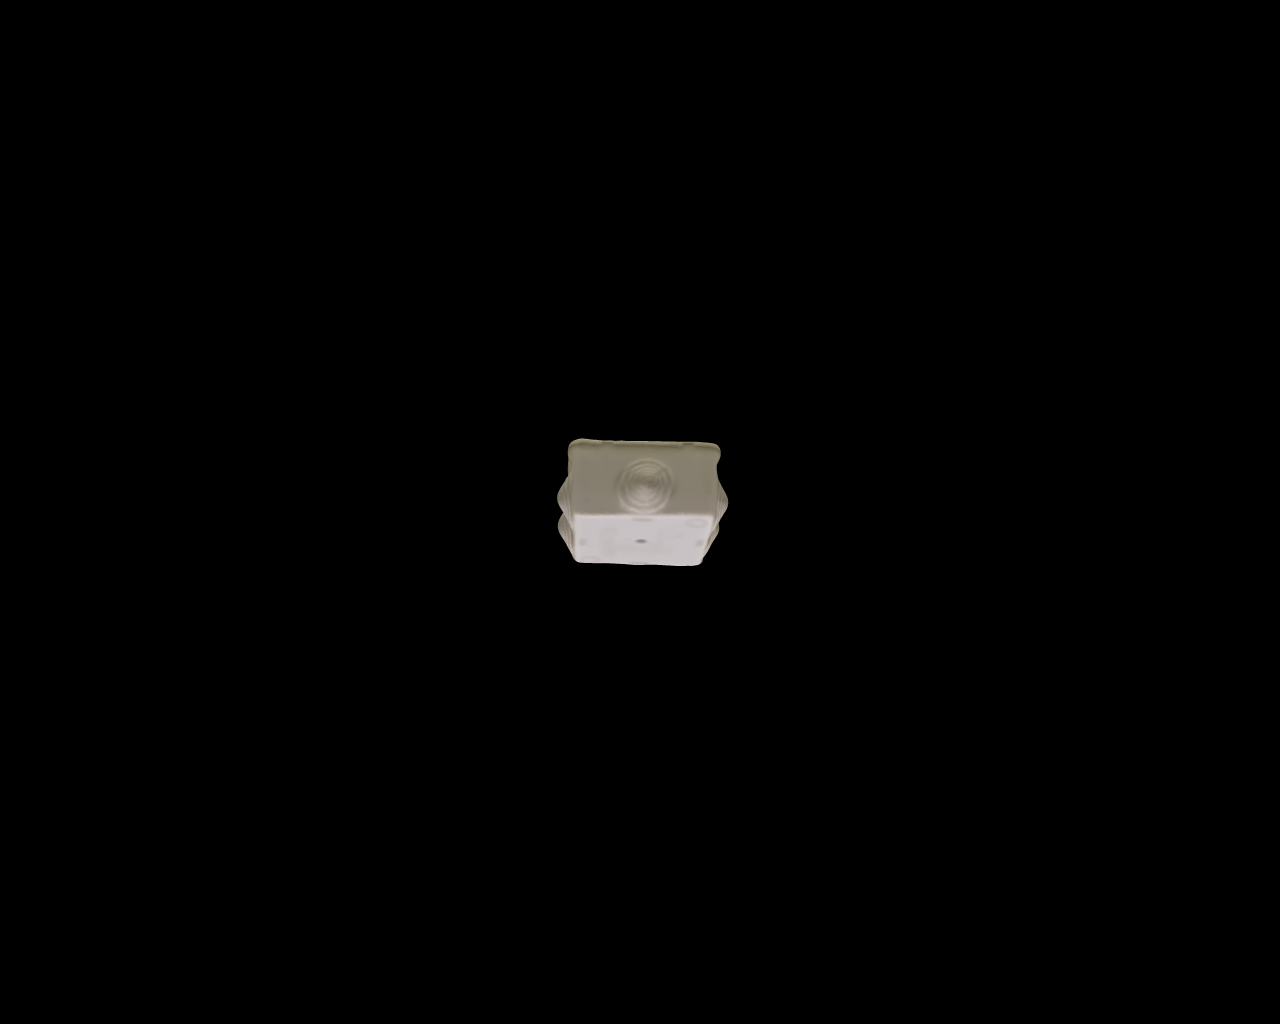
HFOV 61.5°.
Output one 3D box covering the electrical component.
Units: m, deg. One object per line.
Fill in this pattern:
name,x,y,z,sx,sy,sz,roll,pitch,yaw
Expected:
electrical component,0.001,-0.003,0.650,0.100,0.048,0.099,1,-23,-3
